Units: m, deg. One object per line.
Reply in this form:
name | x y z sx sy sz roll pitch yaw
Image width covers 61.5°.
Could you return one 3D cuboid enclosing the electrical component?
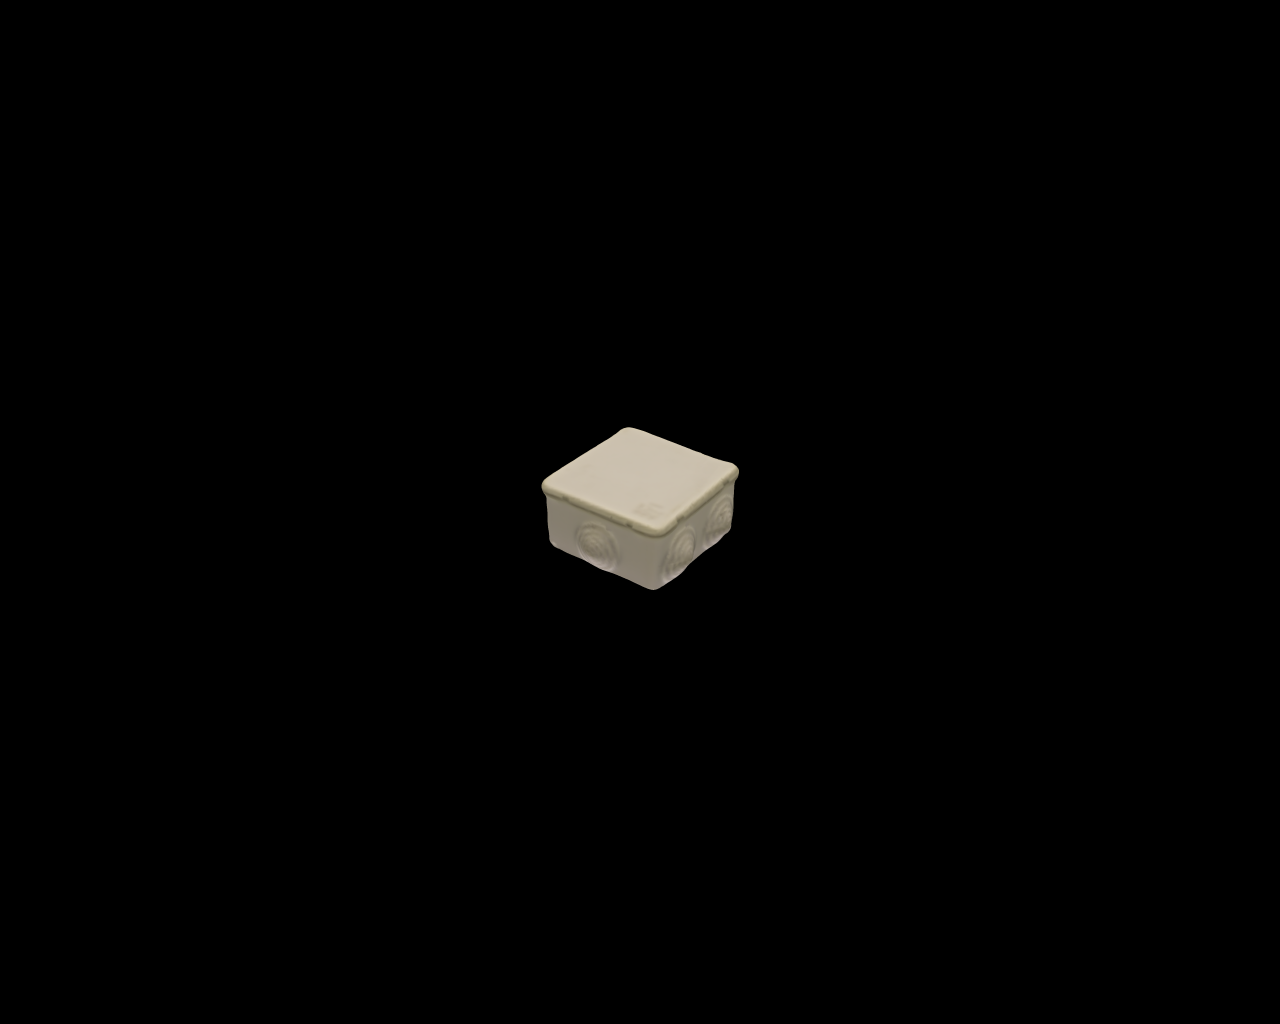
electrical component | 0.001 -0.003 0.650 0.100 0.048 0.100 22 40 30
